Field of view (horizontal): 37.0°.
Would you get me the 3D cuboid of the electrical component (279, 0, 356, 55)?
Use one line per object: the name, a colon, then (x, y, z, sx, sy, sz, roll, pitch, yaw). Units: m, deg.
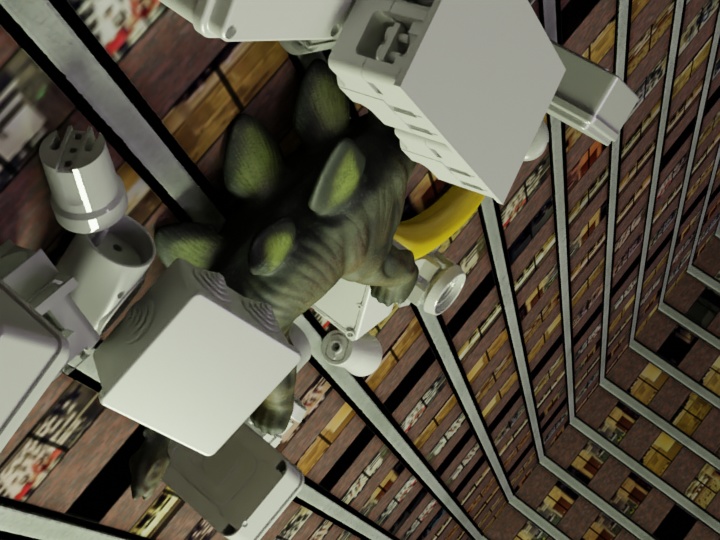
electrical component: (-0.025, -0.154, 0.666, 0.046, 0.040, 0.040, -24, 144, -42)

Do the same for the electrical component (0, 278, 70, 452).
electrical component: (-0.208, 0.044, 0.491, 0.108, 0.109, 0.056, -54, 157, 1)

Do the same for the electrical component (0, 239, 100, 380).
electrical component: (-0.174, 0.023, 0.564, 0.042, 0.081, 0.063, -43, 121, -24)

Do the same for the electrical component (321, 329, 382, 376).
electrical component: (-0.010, 0.079, 1.052, 0.044, 0.044, 0.065, -56, 154, 5)

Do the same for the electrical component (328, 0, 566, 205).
electrical component: (0.058, -0.129, 0.677, 0.105, 0.060, 0.186, -64, 150, -5)

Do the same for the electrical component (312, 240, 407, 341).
electrical component: (0.000, 0.000, 0.921, 0.061, 0.062, 0.096, -35, 152, -39)

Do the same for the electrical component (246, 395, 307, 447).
electrical component: (-0.082, 0.132, 0.978, 0.055, 0.048, 0.066, -45, 159, 0)

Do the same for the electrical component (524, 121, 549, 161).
electrical component: (0.170, -0.132, 1.100, 0.048, 0.048, 0.062, -55, 166, 4)

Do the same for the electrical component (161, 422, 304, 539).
electrical component: (-0.110, 0.160, 0.868, 0.078, 0.113, 0.057, -50, 155, -11)

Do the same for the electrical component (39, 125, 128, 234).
electrical component: (-0.148, -0.049, 0.571, 0.040, 0.040, 0.046, -42, 151, -27)

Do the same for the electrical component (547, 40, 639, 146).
electrical component: (0.191, -0.169, 0.995, 0.056, 0.109, 0.109, -61, 158, 11)

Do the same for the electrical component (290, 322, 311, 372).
electrical component: (-0.085, 0.090, 0.905, 0.077, 0.044, 0.079, -35, 152, -39)

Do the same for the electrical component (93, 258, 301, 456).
electrical component: (-0.099, 0.051, 0.645, 0.099, 0.048, 0.100, -47, 127, 9)

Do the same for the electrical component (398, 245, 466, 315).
electrical component: (0.069, 0.009, 1.085, 0.058, 0.057, 0.078, -11, 133, -60)

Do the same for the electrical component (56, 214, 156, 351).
electrical component: (-0.148, -0.001, 0.629, 0.077, 0.044, 0.079, -50, -176, 32)

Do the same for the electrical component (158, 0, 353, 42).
electrical component: (-0.049, -0.166, 0.569, 0.113, 0.057, 0.078, -20, 141, -55)
